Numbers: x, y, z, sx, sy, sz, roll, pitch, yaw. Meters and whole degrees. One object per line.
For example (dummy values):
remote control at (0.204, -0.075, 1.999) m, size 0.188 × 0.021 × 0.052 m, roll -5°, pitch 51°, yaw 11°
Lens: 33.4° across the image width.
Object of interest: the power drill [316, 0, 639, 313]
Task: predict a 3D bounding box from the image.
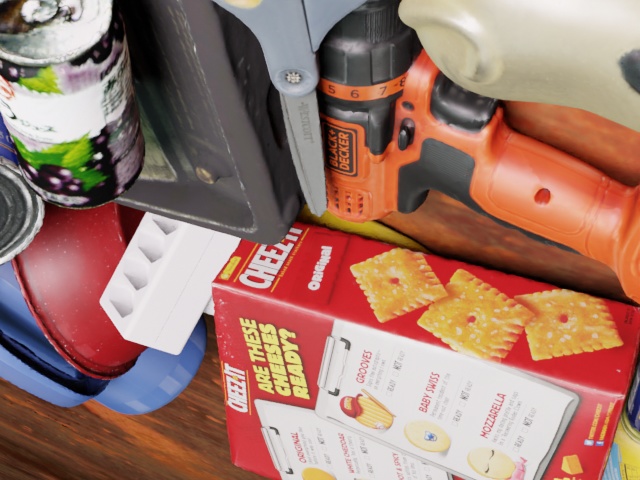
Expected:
power drill at (0.078, -0.050, 0.436) m, size 0.188 × 0.057 × 0.184 m, roll 22°, pitch 152°, yaw 16°

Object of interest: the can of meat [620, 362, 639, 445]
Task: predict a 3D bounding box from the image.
can of meat at (0.210, 0.077, 0.541) m, size 0.102 × 0.057 × 0.084 m, roll 19°, pitch 152°, yaw 19°

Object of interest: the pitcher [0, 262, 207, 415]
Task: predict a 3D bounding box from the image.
pitcher at (-0.185, 0.041, 0.767) m, size 0.145 × 0.149 × 0.242 m, roll 15°, pitch 158°, yaw 38°

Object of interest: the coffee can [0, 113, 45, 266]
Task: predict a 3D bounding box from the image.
coffee can at (-0.195, -0.064, 0.517) m, size 0.102 × 0.140 × 0.103 m, roll -13°, pitch 148°, yaw -9°

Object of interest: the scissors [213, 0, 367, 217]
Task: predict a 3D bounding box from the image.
scissors at (0.006, -0.072, 0.394) m, size 0.096 × 0.016 × 0.201 m, roll -8°, pitch 144°, yaw 20°

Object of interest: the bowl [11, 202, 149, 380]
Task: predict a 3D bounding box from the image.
bowl at (-0.129, 0.004, 0.672) m, size 0.055 × 0.162 × 0.162 m, roll -17°, pitch 138°, yaw 16°

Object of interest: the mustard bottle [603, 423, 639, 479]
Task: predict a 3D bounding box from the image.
mustard bottle at (0.191, 0.126, 0.650) m, size 0.192 × 0.058 × 0.096 m, roll 11°, pitch 150°, yaw 32°

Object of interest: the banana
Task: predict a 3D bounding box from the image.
banana at (-0.016, -0.006, 0.642) m, size 0.198 × 0.037 × 0.069 m, roll 12°, pitch 168°, yaw 34°

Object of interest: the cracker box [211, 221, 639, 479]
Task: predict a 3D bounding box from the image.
cracker box at (0.055, 0.085, 0.595) m, size 0.214 × 0.072 × 0.164 m, roll 15°, pitch 135°, yaw 16°
